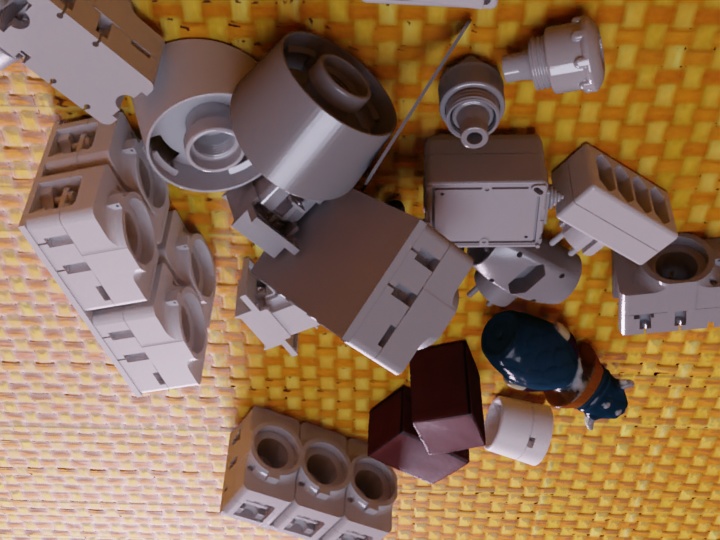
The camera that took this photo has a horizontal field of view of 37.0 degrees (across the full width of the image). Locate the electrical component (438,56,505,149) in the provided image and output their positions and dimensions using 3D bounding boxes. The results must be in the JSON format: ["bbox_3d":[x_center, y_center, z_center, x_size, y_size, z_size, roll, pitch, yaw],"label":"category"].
[{"bbox_3d":[0.073,-0.105,0.696,0.043,0.062,0.043,1,137,1],"label":"electrical component"}]

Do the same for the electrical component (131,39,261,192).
[{"bbox_3d":[-0.102,-0.102,0.723,0.099,0.064,0.099,-9,142,-7],"label":"electrical component"}]

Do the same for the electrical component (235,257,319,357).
[{"bbox_3d":[-0.060,0.026,0.856,0.064,0.042,0.081,-22,132,18],"label":"electrical component"}]

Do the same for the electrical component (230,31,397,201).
[{"bbox_3d":[-0.028,-0.100,0.680,0.099,0.099,0.064,28,125,-25],"label":"electrical component"}]

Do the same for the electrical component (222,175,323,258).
[{"bbox_3d":[-0.058,-0.052,0.754,0.064,0.081,0.042,-43,124,11],"label":"electrical component"}]

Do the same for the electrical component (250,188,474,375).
[{"bbox_3d":[0.000,0.000,0.733,0.062,0.150,0.089,35,88,-32],"label":"electrical component"}]

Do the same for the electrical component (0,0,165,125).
[{"bbox_3d":[-0.172,-0.145,0.667,0.050,0.055,0.089,-30,128,30],"label":"electrical component"}]

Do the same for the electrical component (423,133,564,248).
[{"bbox_3d":[0.092,-0.057,0.747,0.096,0.061,0.061,0,137,3],"label":"electrical component"}]

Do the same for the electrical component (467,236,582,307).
[{"bbox_3d":[0.114,0.002,0.821,0.077,0.043,0.079,25,132,-23],"label":"electrical component"}]

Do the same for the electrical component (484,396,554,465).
[{"bbox_3d":[0.141,0.142,0.964,0.047,0.055,0.055,16,135,-9],"label":"electrical component"}]

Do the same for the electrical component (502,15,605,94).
[{"bbox_3d":[0.122,-0.132,0.679,0.062,0.048,0.048,-7,136,19],"label":"electrical component"}]

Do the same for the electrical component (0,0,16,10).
[{"bbox_3d":[-0.220,-0.181,0.606,0.050,0.089,0.055,-14,135,17],"label":"electrical component"}]

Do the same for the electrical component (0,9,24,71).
[{"bbox_3d":[-0.241,-0.146,0.671,0.047,0.055,0.055,-21,132,18],"label":"electrical component"}]

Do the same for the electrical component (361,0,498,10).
[{"bbox_3d":[0.034,-0.188,0.610,0.096,0.061,0.061,3,137,-1],"label":"electrical component"}]

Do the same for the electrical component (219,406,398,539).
[{"bbox_3d":[-0.045,0.195,1.001,0.150,0.089,0.061,22,133,-20],"label":"electrical component"}]

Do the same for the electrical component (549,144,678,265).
[{"bbox_3d":[0.170,-0.036,0.776,0.083,0.047,0.076,26,132,-24],"label":"electrical component"}]

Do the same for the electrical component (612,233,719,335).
[{"bbox_3d":[0.241,0.010,0.820,0.089,0.050,0.055,-6,137,8],"label":"electrical component"}]

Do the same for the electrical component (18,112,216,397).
[{"bbox_3d":[-0.162,-0.009,0.776,0.060,0.105,0.186,-9,136,12],"label":"electrical component"}]
